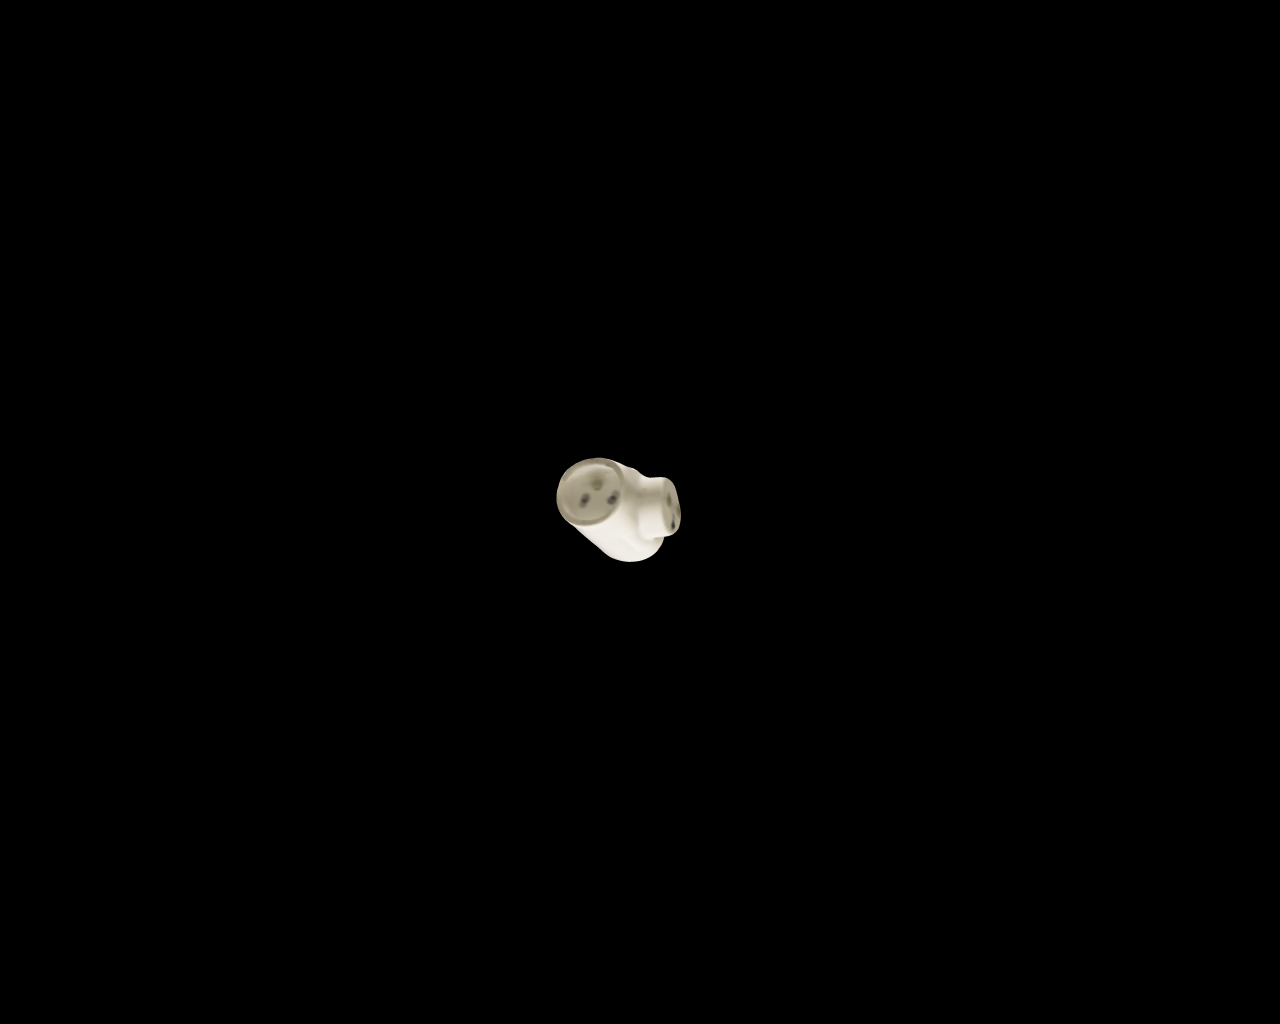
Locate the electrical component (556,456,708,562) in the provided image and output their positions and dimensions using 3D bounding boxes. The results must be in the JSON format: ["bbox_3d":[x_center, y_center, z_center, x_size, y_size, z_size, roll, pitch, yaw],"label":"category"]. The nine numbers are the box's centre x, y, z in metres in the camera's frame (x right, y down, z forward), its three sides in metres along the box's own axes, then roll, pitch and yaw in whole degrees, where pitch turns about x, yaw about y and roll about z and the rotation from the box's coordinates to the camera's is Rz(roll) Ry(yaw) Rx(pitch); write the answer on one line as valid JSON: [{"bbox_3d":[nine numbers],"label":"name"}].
[{"bbox_3d":[0.001,-0.003,0.650,0.079,0.043,0.077,-7,-21,18],"label":"electrical component"}]
